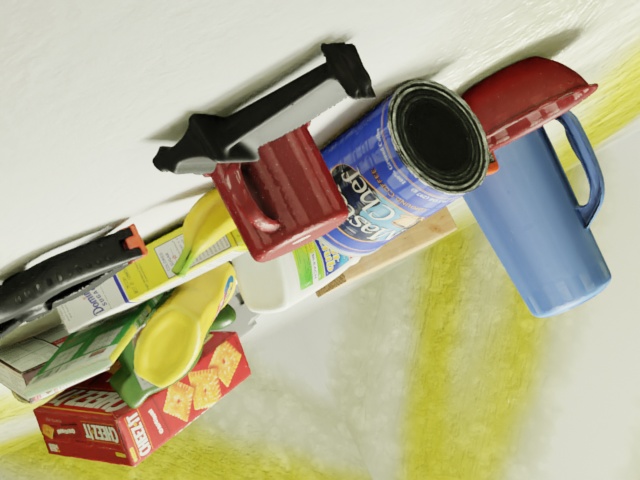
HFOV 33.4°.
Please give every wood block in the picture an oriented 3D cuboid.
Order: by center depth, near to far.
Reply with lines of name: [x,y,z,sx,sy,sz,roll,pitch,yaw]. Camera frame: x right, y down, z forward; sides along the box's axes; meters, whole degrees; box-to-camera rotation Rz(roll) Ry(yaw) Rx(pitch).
wood block: [0.076,-0.006,1.495,0.205,0.090,0.091,-24,174,-31]

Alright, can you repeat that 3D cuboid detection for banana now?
banana: [-0.061,-0.021,0.917,0.197,0.037,0.070,-17,135,-56]

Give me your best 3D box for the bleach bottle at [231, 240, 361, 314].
bleach bottle: [-0.008,0.002,1.240,0.068,0.102,0.250,-6,-168,30]

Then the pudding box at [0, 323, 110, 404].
pudding box: [-0.285,0.127,1.119,0.089,0.039,0.114,-24,-163,-29]

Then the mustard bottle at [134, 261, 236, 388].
mustard bottle: [-0.128,0.066,1.090,0.096,0.058,0.191,-61,-178,26]

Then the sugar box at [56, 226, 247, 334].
sugar box: [-0.152,0.027,0.987,0.176,0.048,0.093,-25,177,6]

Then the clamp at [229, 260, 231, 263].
clamp: [-0.140,0.065,1.380,0.120,0.039,0.171,-41,-179,10]

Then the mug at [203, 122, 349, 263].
mug: [-0.034,-0.035,0.792,0.093,0.081,0.117,-29,174,18]

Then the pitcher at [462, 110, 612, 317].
pitcher: [0.263,-0.037,1.297,0.145,0.243,0.149,-28,-179,-15]

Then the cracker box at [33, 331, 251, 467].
cracker box: [-0.215,0.185,1.306,0.164,0.072,0.213,-3,-159,41]

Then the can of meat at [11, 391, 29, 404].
can of meat: [-0.308,0.144,1.267,0.102,0.057,0.083,-29,177,24]

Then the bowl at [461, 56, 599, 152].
bowl: [0.187,-0.133,1.044,0.162,0.055,0.162,-27,174,-3]

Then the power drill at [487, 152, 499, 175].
power drill: [0.098,-0.065,1.205,0.188,0.057,0.184,-22,-179,23]

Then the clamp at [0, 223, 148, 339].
clamp: [-0.234,0.048,0.845,0.210,0.036,0.164,-27,175,-7]

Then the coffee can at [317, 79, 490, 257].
coffee can: [0.058,-0.058,0.901,0.102,0.103,0.141,-22,172,-40]
